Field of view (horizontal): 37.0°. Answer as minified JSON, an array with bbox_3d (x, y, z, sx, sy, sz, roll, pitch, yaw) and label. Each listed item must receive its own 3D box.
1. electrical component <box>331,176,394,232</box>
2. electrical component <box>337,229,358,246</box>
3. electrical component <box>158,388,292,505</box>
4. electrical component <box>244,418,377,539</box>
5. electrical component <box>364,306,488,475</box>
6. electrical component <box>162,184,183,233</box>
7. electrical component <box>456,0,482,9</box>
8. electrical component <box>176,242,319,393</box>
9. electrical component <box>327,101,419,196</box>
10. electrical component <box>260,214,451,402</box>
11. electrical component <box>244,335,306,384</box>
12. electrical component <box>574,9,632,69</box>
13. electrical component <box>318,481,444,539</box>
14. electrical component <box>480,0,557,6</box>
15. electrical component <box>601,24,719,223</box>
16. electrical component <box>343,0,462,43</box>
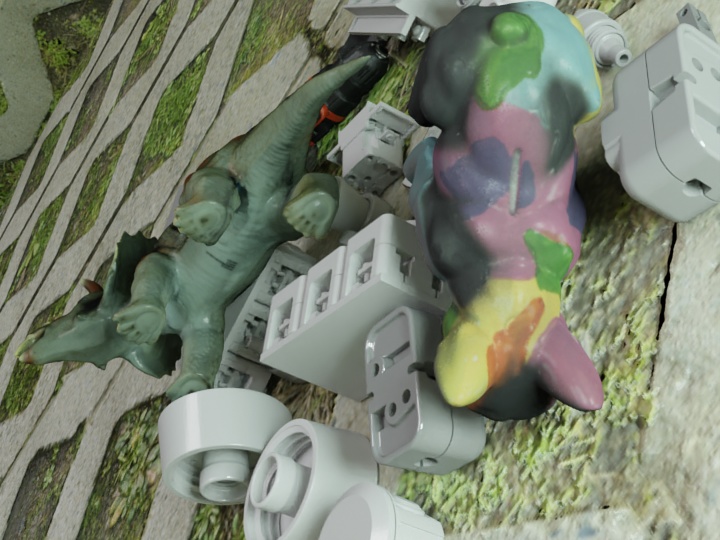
[{"bbox_3d":[-0.006,-0.046,0.891,0.045,0.055,0.045,-43,33,37],"label":"electrical component"},{"bbox_3d":[0.000,0.000,0.851,0.066,0.048,0.055,20,92,64],"label":"electrical component"},{"bbox_3d":[-0.106,0.148,0.851,0.108,0.108,0.060,-43,39,37],"label":"electrical component"},{"bbox_3d":[-0.043,0.159,0.769,0.108,0.060,0.108,-44,32,37],"label":"electrical component"},{"bbox_3d":[0.043,0.077,0.674,0.054,0.059,0.095,-40,43,44],"label":"electrical component"},{"bbox_3d":[-0.138,-0.022,1.058,0.056,0.109,0.108,-18,52,60],"label":"electrical component"},{"bbox_3d":[0.096,-0.216,0.844,0.048,0.062,0.048,-43,33,37],"label":"electrical component"},{"bbox_3d":[-0.097,0.046,0.972,0.150,0.062,0.089,-62,26,5],"label":"electrical component"},{"bbox_3d":[0.011,-0.102,0.927,0.081,0.042,0.063,-42,37,40],"label":"electrical component"},{"bbox_3d":[0.009,0.027,0.756,0.150,0.089,0.061,-35,38,46],"label":"electrical component"},{"bbox_3d":[-0.067,0.070,0.894,0.035,0.061,0.035,-43,33,37],"label":"electrical component"},{"bbox_3d":[0.157,-0.147,0.699,0.035,0.035,0.061,-56,29,16],"label":"electrical component"},{"bbox_3d":[0.010,0.176,0.665,0.080,0.051,0.080,-43,33,37],"label":"electrical component"},{"bbox_3d":[0.119,-0.186,0.781,0.077,0.044,0.079,-101,25,-51],"label":"electrical component"},{"bbox_3d":[0.172,-0.077,0.585,0.059,0.054,0.095,-38,36,43],"label":"electrical component"},{"bbox_3d":[0.042,-0.241,0.968,0.078,0.063,0.121,-64,26,1],"label":"electrical component"}]
